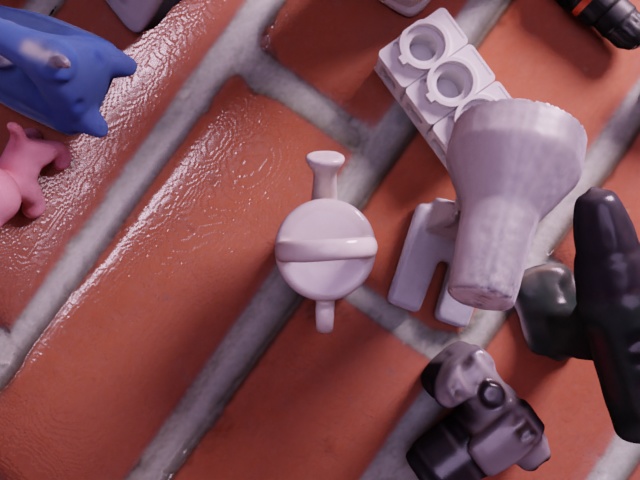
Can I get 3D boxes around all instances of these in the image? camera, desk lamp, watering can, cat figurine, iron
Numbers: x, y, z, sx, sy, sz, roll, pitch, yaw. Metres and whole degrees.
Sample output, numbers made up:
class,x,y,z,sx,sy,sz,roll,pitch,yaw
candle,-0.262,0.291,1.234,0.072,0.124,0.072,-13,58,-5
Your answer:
class,x,y,z,sx,sy,sz,roll,pitch,yaw
camera,0.152,0.202,0.605,0.137,0.101,0.143,-37,88,-1
desk lamp,0.156,-0.012,0.558,0.118,0.213,0.203,18,88,1
watering can,0.003,0.002,0.567,0.101,0.194,0.173,-22,87,-1
cat figurine,-0.337,-0.066,0.608,0.067,0.117,0.128,23,88,1
iron,-0.339,-0.208,0.603,0.258,0.141,0.119,23,88,1

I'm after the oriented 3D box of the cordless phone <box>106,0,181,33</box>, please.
class,x,y,z,sx,sy,sz,roll,pitch,yaw
cordless phone,-0.215,-0.315,0.586,0.094,0.185,0.147,-38,88,-1

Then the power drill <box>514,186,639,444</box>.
class,x,y,z,sx,sy,sz,roll,pitch,yaw
power drill,0.260,0.070,0.557,0.075,0.208,0.230,-19,87,0
